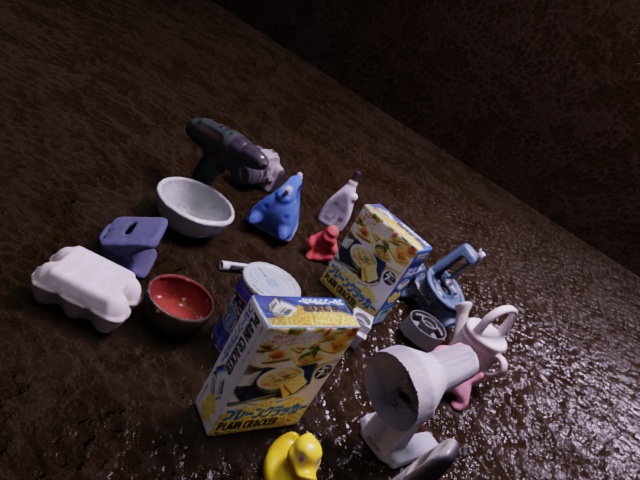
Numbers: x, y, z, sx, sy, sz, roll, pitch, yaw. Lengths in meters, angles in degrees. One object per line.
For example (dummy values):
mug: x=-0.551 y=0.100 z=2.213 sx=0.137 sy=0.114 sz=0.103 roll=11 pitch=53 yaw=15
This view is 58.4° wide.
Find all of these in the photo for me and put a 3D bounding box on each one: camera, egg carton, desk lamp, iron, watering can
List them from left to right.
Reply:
egg carton: x=-0.350 y=0.073 z=0.868 sx=0.150 sy=0.069 sz=0.107 roll=27 pitch=26 yaw=-7
camera: x=-0.179 y=-0.196 z=1.502 sx=0.143 sy=0.100 sz=0.137 roll=37 pitch=26 yaw=15
iron: x=-0.082 y=-0.101 z=1.384 sx=0.118 sy=0.141 sz=0.258 roll=29 pitch=25 yaw=-3
desk lamp: x=0.147 y=0.252 z=0.904 sx=0.204 sy=0.213 sz=0.117 roll=4 pitch=36 yaw=-43
watering can: x=0.339 y=0.205 z=1.214 sx=0.172 sy=0.194 sz=0.101 roll=43 pitch=28 yaw=25

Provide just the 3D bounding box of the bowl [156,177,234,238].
bowl: x=-0.266 y=-0.055 z=1.184 sx=0.168 sy=0.074 sz=0.167 roll=24 pitch=26 yaw=-12

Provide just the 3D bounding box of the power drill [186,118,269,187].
power drill: x=-0.224 y=-0.154 z=1.251 sx=0.229 sy=0.208 sz=0.076 roll=42 pitch=28 yaw=24

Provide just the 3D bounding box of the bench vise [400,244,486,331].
bench vise: x=0.274 y=0.079 z=1.344 sx=0.207 sy=0.219 sz=0.122 roll=36 pitch=26 yaw=13

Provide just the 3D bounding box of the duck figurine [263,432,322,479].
duck figurine: x=-0.029 y=0.299 z=0.779 sx=0.078 sy=0.086 sz=0.104 roll=19 pitch=28 yaw=-22

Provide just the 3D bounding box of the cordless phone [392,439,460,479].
cordless phone: x=0.102 y=0.335 z=0.737 sx=0.094 sy=0.185 sz=0.148 roll=37 pitch=26 yaw=14

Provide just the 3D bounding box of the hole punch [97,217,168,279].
hole punch: x=-0.329 y=-0.001 z=0.999 sx=0.101 sy=0.091 sz=0.108 roll=24 pitch=26 yaw=-14

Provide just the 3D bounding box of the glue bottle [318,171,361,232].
glue bottle: x=0.064 y=-0.108 z=1.514 sx=0.078 sy=0.173 sz=0.037 roll=32 pitch=25 yaw=4

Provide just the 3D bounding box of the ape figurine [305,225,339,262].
ape figurine: x=0.012 y=0.005 z=1.350 sx=0.078 sy=0.092 sz=0.076 roll=33 pitch=26 yaw=5

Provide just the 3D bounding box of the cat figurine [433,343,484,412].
cat figurine: x=0.258 y=0.257 z=1.123 sx=0.128 sy=0.117 sz=0.067 roll=27 pitch=26 yaw=-6
